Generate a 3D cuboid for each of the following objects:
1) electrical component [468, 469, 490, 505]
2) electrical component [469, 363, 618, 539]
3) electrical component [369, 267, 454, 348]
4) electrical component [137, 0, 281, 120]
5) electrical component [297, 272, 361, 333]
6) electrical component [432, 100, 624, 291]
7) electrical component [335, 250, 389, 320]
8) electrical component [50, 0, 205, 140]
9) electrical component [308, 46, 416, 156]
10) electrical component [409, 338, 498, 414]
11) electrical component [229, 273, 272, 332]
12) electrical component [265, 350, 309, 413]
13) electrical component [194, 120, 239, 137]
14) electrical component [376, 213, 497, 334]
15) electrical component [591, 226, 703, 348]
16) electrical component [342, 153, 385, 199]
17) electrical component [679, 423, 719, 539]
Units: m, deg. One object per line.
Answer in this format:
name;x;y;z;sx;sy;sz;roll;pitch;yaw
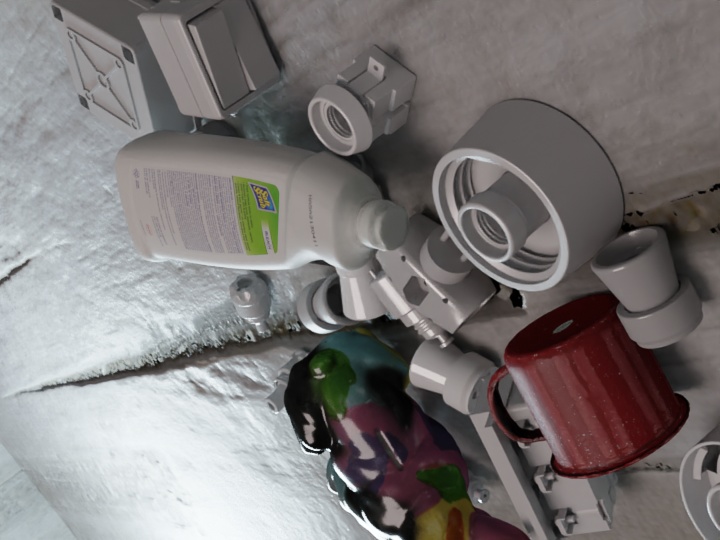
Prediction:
electrical component;0.080;0.185;0.926;0.078;0.040;0.040;8;131;51
electrical component;0.133;0.130;0.757;0.063;0.078;0.121;-15;115;27
electrical component;0.041;0.023;0.791;0.078;0.040;0.040;52;151;-4
electrical component;-0.101;-0.151;0.764;0.061;0.062;0.096;16;136;46
electrical component;-0.022;0.027;0.880;0.045;0.045;0.055;54;152;-7
electrical component;0.091;-0.037;0.628;0.108;0.060;0.108;35;148;26
electrical component;0.000;0.000;0.823;0.044;0.044;0.065;14;130;47
electrical component;-0.187;-0.166;0.871;0.109;0.056;0.108;33;147;29
electrical component;0.001;-0.104;0.682;0.048;0.055;0.066;40;150;18
electrical component;0.072;0.079;0.809;0.055;0.045;0.045;28;144;34
electrical component;-0.099;0.034;1.007;0.035;0.035;0.061;26;146;37
electrical component;-0.062;0.109;1.014;0.048;0.062;0.048;34;148;26
electrical component;-0.128;-0.091;0.877;0.045;0.055;0.045;35;148;26
electrical component;0.057;-0.005;0.731;0.077;0.043;0.079;45;151;9
electrical component;0.161;0.010;0.602;0.045;0.045;0.055;-7;119;57
electrical component;-0.010;-0.052;0.770;0.066;0.048;0.055;28;152;35
electrical component;0.243;0.133;0.637;0.099;0.064;0.099;40;142;40
